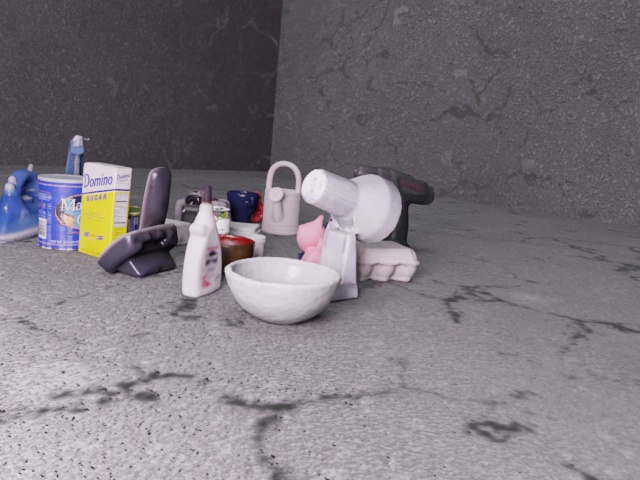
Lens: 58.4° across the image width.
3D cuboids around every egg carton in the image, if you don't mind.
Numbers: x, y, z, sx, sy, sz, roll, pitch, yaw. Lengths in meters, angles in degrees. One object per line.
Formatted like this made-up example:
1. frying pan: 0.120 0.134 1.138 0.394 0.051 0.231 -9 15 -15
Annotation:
1. egg carton: 0.116 0.041 1.139 0.151 0.069 0.107 2 11 -22

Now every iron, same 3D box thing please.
1. iron: -0.647 -0.086 1.232 0.119 0.141 0.257 3 10 -16

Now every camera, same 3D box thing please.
1. camera: -0.301 -0.083 1.523 0.143 0.101 0.137 6 10 2

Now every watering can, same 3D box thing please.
1. watering can: -0.099 -0.114 1.536 0.101 0.194 0.172 3 10 -14

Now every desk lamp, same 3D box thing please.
1. desk lamp: 0.033 -0.012 0.976 0.204 0.213 0.117 -4 14 -43

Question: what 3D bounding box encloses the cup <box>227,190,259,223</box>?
1. cup: -0.213 -0.087 1.611 0.092 0.095 0.117 -1 12 -33

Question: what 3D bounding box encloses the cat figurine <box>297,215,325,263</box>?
1. cat figurine: -0.010 0.011 1.100 0.067 0.118 0.127 3 10 -11

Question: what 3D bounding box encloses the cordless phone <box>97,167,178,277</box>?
1. cordless phone: -0.313 -0.036 1.005 0.094 0.185 0.148 8 10 15

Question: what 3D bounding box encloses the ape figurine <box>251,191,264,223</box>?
1. ape figurine: -0.194 -0.099 1.695 0.077 0.092 0.076 7 10 9

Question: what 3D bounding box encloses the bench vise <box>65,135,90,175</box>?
1. bench vise: -0.563 -0.128 1.287 0.206 0.220 0.122 15 14 42

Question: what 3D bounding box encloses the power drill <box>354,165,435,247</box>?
1. power drill: 0.179 -0.078 1.445 0.230 0.208 0.075 1 11 -25

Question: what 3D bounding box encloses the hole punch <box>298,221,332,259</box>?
1. hole punch: 0.011 0.004 1.226 0.101 0.091 0.108 0 11 -26

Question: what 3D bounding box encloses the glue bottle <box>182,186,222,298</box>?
1. glue bottle: -0.183 0.000 0.906 0.037 0.173 0.078 8 11 17

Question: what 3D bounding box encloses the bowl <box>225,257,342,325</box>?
1. bowl: -0.054 0.077 0.824 0.167 0.075 0.167 5 10 -1
